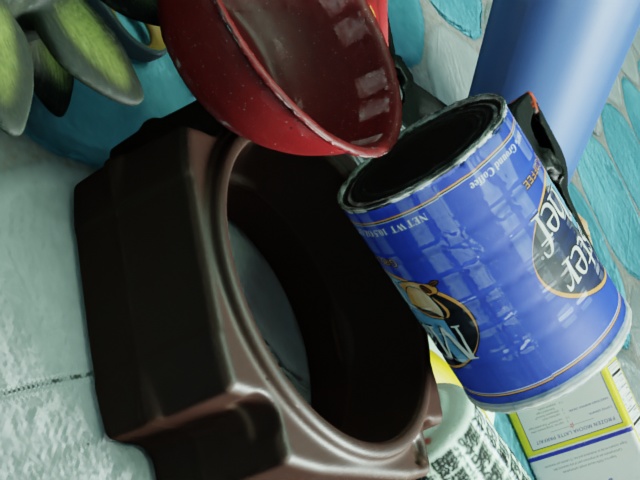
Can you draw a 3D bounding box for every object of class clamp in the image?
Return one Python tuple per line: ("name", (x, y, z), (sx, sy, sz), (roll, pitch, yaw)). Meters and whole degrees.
("clamp", (0.169, -0.040, 0.803), (0.120, 0.039, 0.171), (47, 33, -32))
("clamp", (0.052, -0.144, 0.885), (0.164, 0.036, 0.209), (60, 25, -6))

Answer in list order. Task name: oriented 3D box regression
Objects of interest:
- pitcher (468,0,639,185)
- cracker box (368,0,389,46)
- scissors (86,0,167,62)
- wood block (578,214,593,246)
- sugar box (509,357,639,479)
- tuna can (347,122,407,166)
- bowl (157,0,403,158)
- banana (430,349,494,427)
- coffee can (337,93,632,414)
("pitcher", (0.203, -0.162, 0.940), (0.149, 0.243, 0.145), (-2, 32, -30))
("cracker box", (-0.016, -0.198, 0.705), (0.163, 0.072, 0.214), (-8, 97, -60))
("scissors", (-0.146, -0.151, 0.579), (0.201, 0.016, 0.096), (2, 66, -58))
("wood block", (0.144, -0.003, 0.870), (0.205, 0.090, 0.091), (32, 42, -46))
("sugar box", (0.202, 0.136, 0.854), (0.048, 0.093, 0.176), (-18, 84, -61))
("tuna can", (0.042, -0.054, 0.772), (0.086, 0.034, 0.086), (23, 46, -26))
("bowl", (-0.028, -0.101, 0.518), (0.162, 0.055, 0.162), (40, 34, -35))
("banana", (0.084, 0.128, 0.726), (0.197, 0.037, 0.069), (49, 60, -21))
("coffee can", (0.089, 0.007, 0.575), (0.140, 0.103, 0.102), (55, 29, -17))
